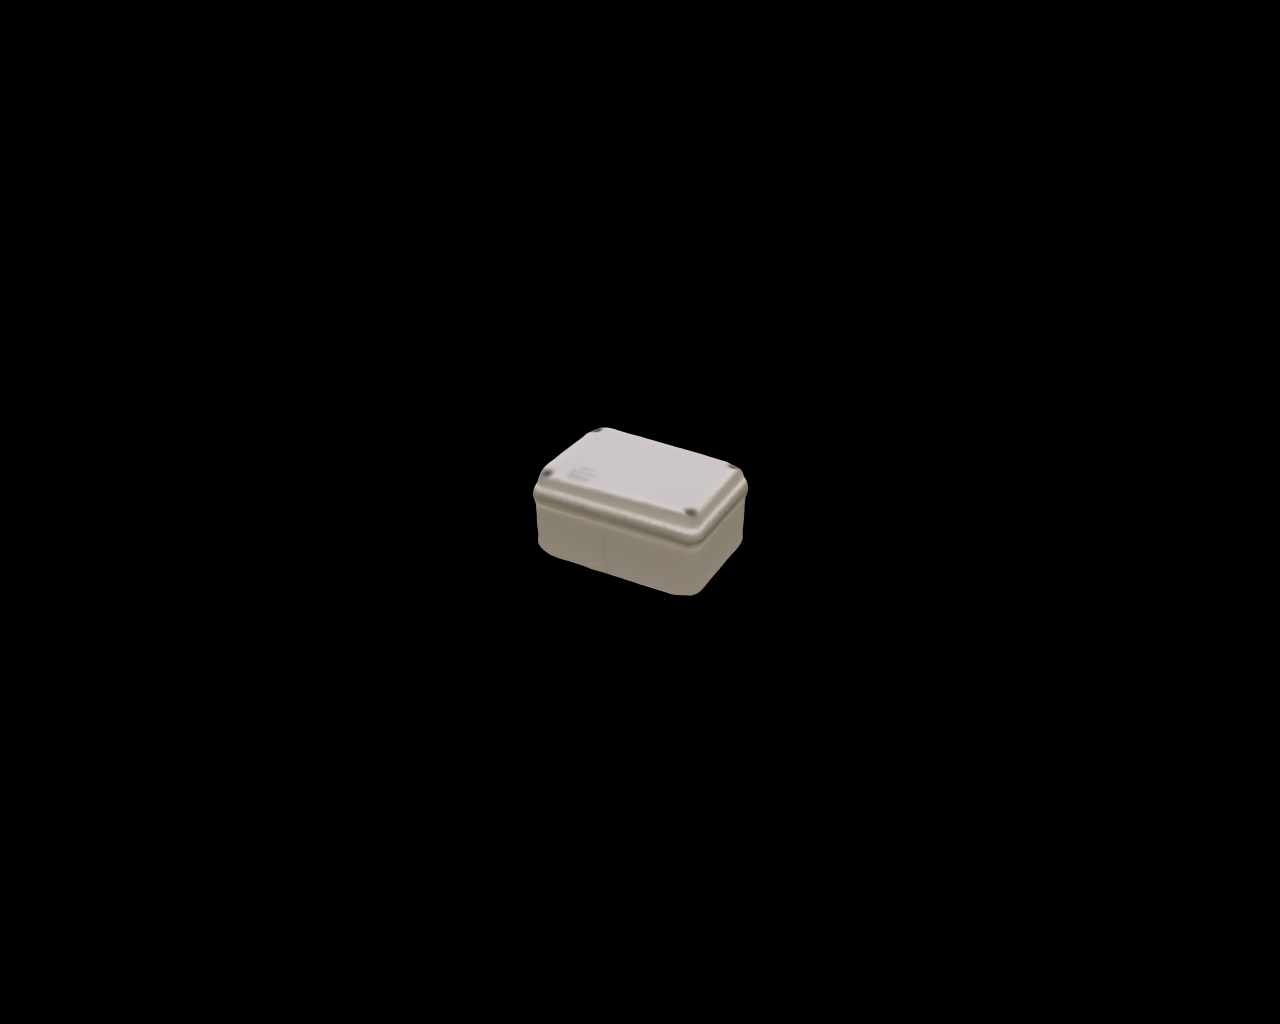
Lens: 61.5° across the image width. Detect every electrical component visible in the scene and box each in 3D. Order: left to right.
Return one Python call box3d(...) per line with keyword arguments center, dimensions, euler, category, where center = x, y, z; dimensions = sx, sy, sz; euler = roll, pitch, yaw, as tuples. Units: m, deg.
box3d(center=(0.001, -0.003, 0.650), dimensions=(0.113, 0.057, 0.078), euler=(17, 36, 24), category="electrical component")
